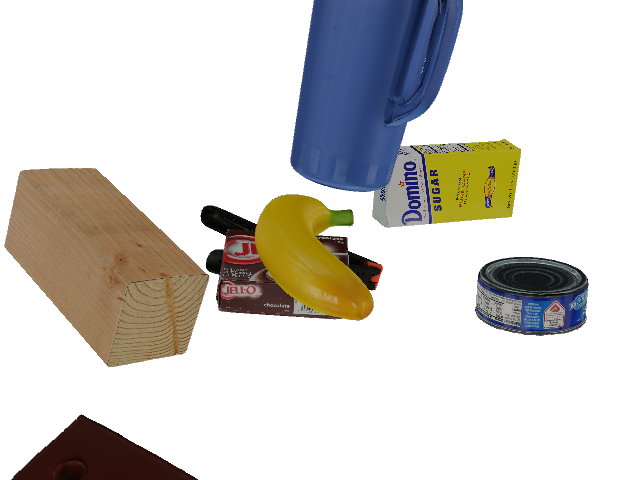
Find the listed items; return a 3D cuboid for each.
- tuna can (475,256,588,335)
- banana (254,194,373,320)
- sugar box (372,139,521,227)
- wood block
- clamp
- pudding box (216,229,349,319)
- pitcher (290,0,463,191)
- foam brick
[{"bbox_3d":[0.164,0.042,0.831,0.086,0.034,0.086,0,19,0],"label":"tuna can"},{"bbox_3d":[-0.007,0.002,0.676,0.069,0.037,0.198,-1,19,-1],"label":"banana"},{"bbox_3d":[0.154,-0.070,1.299,0.176,0.093,0.048,-7,25,-22],"label":"sugar box"},{"bbox_3d":[-0.207,0.019,1.012,0.090,0.091,0.206,-5,34,-44],"label":"wood block"},{"bbox_3d":[-0.034,0.020,1.155,0.210,0.036,0.164,16,18,-6],"label":"clamp"},{"bbox_3d":[-0.031,0.028,0.935,0.113,0.039,0.090,5,29,-3],"label":"pudding box"},{"bbox_3d":[0.050,-0.174,1.078,0.145,0.243,0.149,12,18,-1],"label":"pitcher"},{"bbox_3d":[-0.084,0.120,0.441,0.078,0.051,0.052,22,45,26],"label":"foam brick"}]
